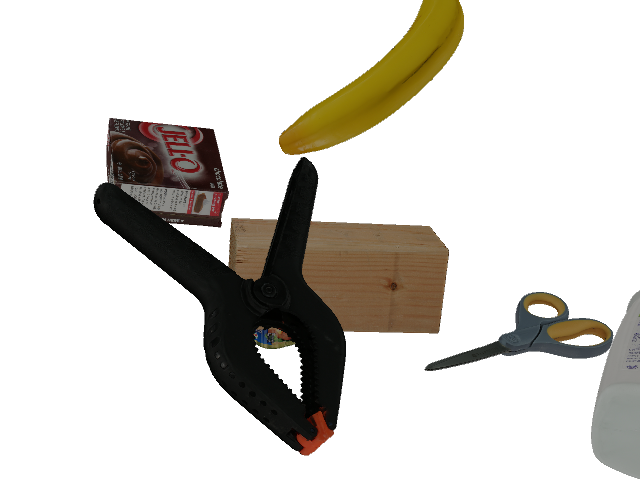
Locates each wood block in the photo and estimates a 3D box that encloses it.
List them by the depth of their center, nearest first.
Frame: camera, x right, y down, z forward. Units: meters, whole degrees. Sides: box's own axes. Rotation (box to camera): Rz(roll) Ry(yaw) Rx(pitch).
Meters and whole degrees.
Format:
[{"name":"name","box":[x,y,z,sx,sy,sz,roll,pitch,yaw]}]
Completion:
[{"name":"wood block","box":[0.013,0.035,1.064,0.206,0.091,0.090,3,17,-9]}]

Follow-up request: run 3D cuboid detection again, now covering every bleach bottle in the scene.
[{"name":"bleach bottle","box":[0.256,0.083,0.744,0.103,0.068,0.250,11,21,20]}]

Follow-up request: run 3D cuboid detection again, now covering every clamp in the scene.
[{"name":"clamp","box":[-0.050,0.037,0.684,0.164,0.210,0.036,-4,-29,-28]}]

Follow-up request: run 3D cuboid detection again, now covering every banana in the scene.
[{"name":"banana","box":[0.051,-0.126,0.792,0.070,0.037,0.197,13,55,49]}]

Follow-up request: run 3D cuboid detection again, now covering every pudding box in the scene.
[{"name":"pudding box","box":[-0.127,-0.056,0.868,0.090,0.039,0.113,4,34,-16]}]

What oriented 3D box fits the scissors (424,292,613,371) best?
[{"name":"scissors","box":[0.162,0.078,0.929,0.201,0.016,0.096,-1,32,-23]}]

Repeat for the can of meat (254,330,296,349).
[{"name":"can of meat","box":[-0.038,0.077,1.286,0.101,0.084,0.058,-10,19,-35]}]
